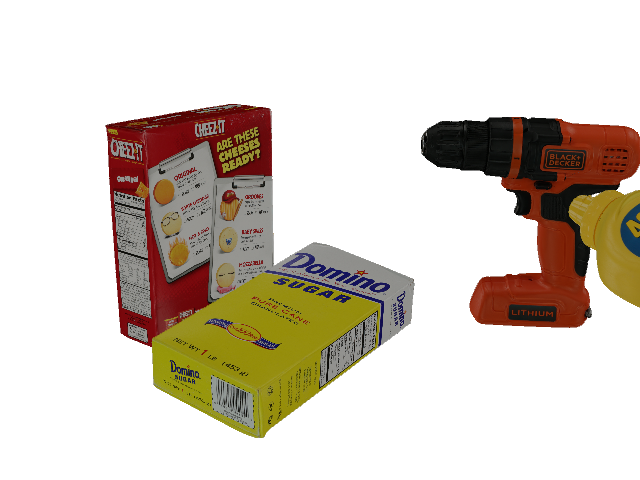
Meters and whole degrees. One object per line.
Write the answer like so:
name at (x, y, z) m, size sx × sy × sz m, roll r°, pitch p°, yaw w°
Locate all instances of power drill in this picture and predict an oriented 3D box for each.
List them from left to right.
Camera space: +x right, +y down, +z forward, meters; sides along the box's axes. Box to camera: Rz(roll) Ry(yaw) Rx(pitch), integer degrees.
power drill at (0.175, -0.017, 0.931) m, size 0.184 × 0.188 × 0.057 m, roll 3°, pitch 27°, yaw 4°

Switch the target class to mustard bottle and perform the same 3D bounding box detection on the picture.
mustard bottle at (0.228, 0.013, 0.649) m, size 0.096 × 0.058 × 0.192 m, roll -26°, pitch 36°, yaw -26°

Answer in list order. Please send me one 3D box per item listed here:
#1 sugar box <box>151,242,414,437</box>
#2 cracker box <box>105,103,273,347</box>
sugar box at (-0.021, 0.061, 0.730) m, size 0.093 × 0.048 × 0.175 m, roll 21°, pitch 36°, yaw 30°
cracker box at (-0.125, -0.019, 1.061) m, size 0.072 × 0.214 × 0.163 m, roll 13°, pitch 21°, yaw 41°
